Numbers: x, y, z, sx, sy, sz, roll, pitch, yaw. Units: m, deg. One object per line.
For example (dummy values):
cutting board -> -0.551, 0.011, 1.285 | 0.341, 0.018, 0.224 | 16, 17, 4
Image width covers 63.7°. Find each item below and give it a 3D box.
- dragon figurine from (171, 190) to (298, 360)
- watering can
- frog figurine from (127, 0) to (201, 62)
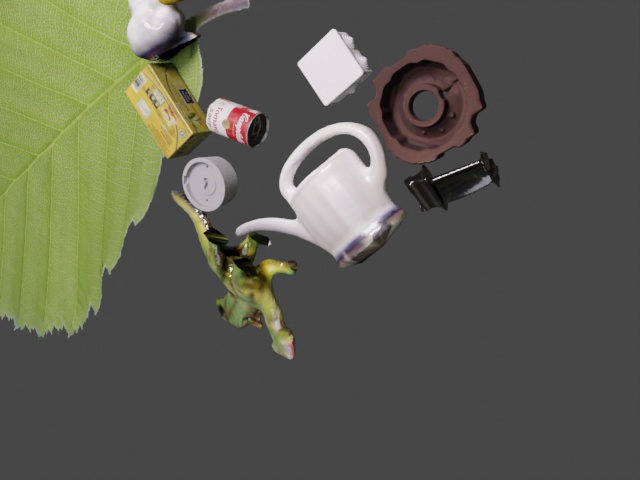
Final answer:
dragon figurine -> -0.183, 0.087, 1.067 | 0.415, 0.123, 0.237 | 38, 129, 25
watering can -> 0.003, -0.046, 0.907 | 0.225, 0.105, 0.342 | 51, 123, 7
frog figurine -> -0.323, -0.427, 0.976 | 0.136, 0.125, 0.158 | -13, 111, 52
